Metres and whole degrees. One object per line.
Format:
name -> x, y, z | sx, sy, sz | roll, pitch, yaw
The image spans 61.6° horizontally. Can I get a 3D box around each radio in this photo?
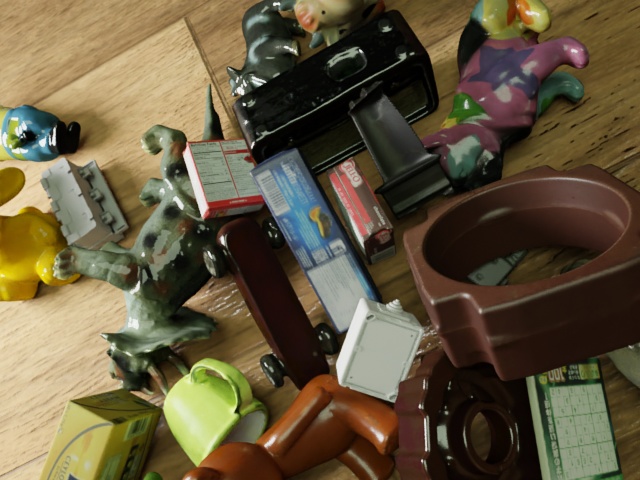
radio -> 0.020, -0.157, 0.631 | 0.230, 0.131, 0.073 | -29, 68, 5

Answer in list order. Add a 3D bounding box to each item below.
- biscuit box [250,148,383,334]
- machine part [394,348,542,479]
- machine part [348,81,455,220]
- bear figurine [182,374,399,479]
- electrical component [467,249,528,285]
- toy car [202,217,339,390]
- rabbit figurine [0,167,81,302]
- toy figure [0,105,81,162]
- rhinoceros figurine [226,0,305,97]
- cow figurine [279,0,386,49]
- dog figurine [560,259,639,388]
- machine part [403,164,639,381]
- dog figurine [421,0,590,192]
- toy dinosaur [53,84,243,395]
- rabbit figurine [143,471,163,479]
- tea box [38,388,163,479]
biscuit box -> -0.001, -0.002, 0.592 | 0.059, 0.063, 0.202 | -28, 94, 7
machine part -> 0.149, 0.182, 0.502 | 0.179, 0.056, 0.179 | 9, 69, -24
machine part -> 0.076, -0.094, 0.556 | 0.084, 0.039, 0.138 | -26, 96, 24
bear figurine -> -0.025, 0.219, 0.514 | 0.132, 0.120, 0.196 | 33, 44, 28
electrical component -> 0.181, 0.029, 0.598 | 0.094, 0.021, 0.063 | -46, 70, -2
toy car -> -0.054, 0.070, 0.601 | 0.089, 0.053, 0.202 | -29, 93, -24
rabbit figurine -> -0.402, -0.011, 0.678 | 0.122, 0.173, 0.162 | -13, 77, 15
toy figure -> -0.438, -0.150, 0.774 | 0.180, 0.082, 0.089 | 12, 77, 15
rhinoceros figurine -> -0.071, -0.229, 0.705 | 0.112, 0.073, 0.190 | -5, 74, 12
cow figurine -> 0.021, -0.283, 0.638 | 0.127, 0.195, 0.085 | -40, 99, 8
dog figurine -> 0.307, 0.086, 0.477 | 0.191, 0.172, 0.121 | 39, 76, 13
machine part -> 0.188, 0.021, 0.486 | 0.201, 0.201, 0.087 | -22, 115, 8
dog figurine -> 0.176, -0.158, 0.608 | 0.219, 0.108, 0.192 | -35, 70, 6
toy dinosaur -> -0.166, -0.007, 0.652 | 0.192, 0.131, 0.404 | 26, 78, 7
rabbit figurine -> -0.179, 0.326, 0.530 | 0.121, 0.170, 0.159 | 33, 86, 19
tea box -> -0.252, 0.261, 0.595 | 0.068, 0.098, 0.169 | 20, 87, 18
